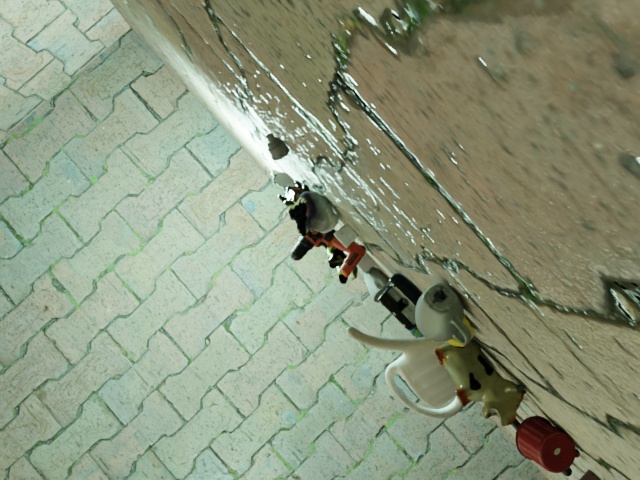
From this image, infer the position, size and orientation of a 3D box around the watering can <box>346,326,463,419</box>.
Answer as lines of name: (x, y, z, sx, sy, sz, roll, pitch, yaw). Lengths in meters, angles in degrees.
watering can: (0.239, 0.277, 1.193, 0.344, 0.222, 0.106, 48, -165, -15)

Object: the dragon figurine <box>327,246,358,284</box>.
dragon figurine: (0.061, 0.018, 1.878, 0.402, 0.122, 0.247, 59, 180, -34)

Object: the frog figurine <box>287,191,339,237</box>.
frog figurine: (0.004, -0.072, 1.439, 0.160, 0.121, 0.139, 0, -157, -41)
